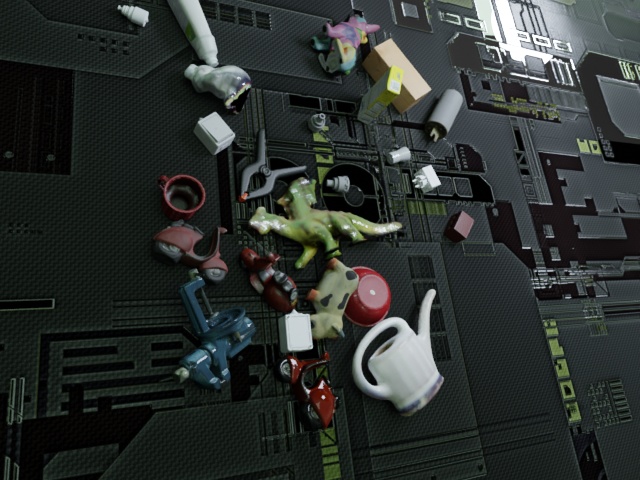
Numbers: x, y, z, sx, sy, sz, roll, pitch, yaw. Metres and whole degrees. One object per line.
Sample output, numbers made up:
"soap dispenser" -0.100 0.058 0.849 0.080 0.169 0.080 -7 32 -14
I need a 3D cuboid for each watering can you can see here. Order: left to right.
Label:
"watering can" 0.231 0.287 1.294 0.352 0.102 0.225 -32 87 -32

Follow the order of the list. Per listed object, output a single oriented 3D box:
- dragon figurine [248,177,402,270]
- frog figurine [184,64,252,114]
"dragon figurine" 0.004 -0.067 1.334 0.414 0.120 0.245 -18 71 -32
"frog figurine" -0.261 -0.416 1.335 0.160 0.121 0.139 41 26 4
